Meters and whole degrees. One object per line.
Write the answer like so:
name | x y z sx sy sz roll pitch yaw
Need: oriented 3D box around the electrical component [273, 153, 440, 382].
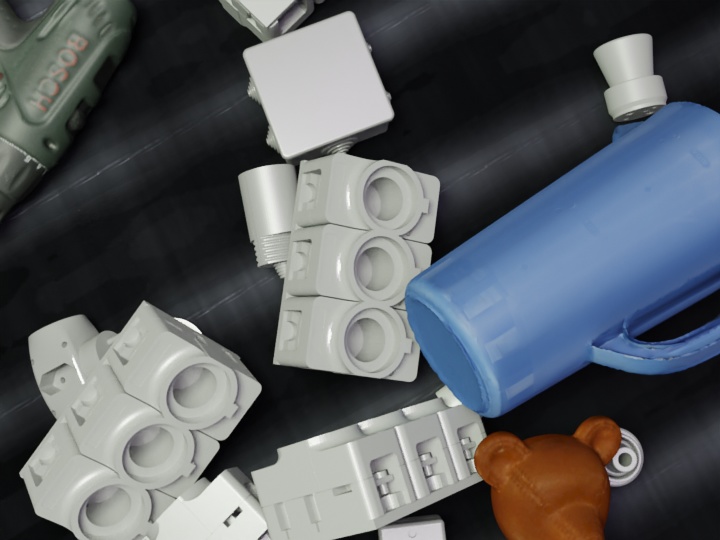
electrical component | 0.000 0.000 0.770 0.089 0.062 0.150 11 83 -29

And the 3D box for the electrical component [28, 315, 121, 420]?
electrical component | -0.192 0.069 0.779 0.079 0.043 0.077 -27 84 24

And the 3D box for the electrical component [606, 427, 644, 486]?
electrical component | 0.183 0.134 0.775 0.043 0.062 0.043 0 84 -1

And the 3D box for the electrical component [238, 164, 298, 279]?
electrical component | -0.062 -0.034 0.800 0.043 0.043 0.081 -11 84 -2

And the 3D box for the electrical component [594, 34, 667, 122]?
electrical component | 0.206 -0.145 0.815 0.045 0.045 0.055 -13 84 -2

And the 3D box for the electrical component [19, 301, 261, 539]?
electrical component | -0.150 0.112 0.744 0.089 0.062 0.150 35 92 -34

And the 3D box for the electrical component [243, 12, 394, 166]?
electrical component | -0.031 -0.133 0.809 0.100 0.048 0.099 -21 84 -3

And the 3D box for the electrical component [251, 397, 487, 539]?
electrical component | 0.012 0.131 0.719 0.089 0.150 0.061 -23 81 36

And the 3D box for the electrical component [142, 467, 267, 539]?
electrical component | -0.104 0.178 0.722 0.056 0.050 0.089 44 87 8

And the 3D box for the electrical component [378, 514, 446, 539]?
electrical component | 0.041 0.220 0.757 0.047 0.075 0.083 -6 84 -1

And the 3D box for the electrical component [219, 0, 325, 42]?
electrical component | -0.047 -0.254 0.816 0.089 0.061 0.150 44 85 4

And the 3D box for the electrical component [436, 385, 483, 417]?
electrical component | 0.089 0.087 0.791 0.065 0.044 0.044 -38 85 0

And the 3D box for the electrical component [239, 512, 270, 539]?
electrical component | -0.091 0.221 0.766 0.100 0.048 0.099 -34 81 -2
